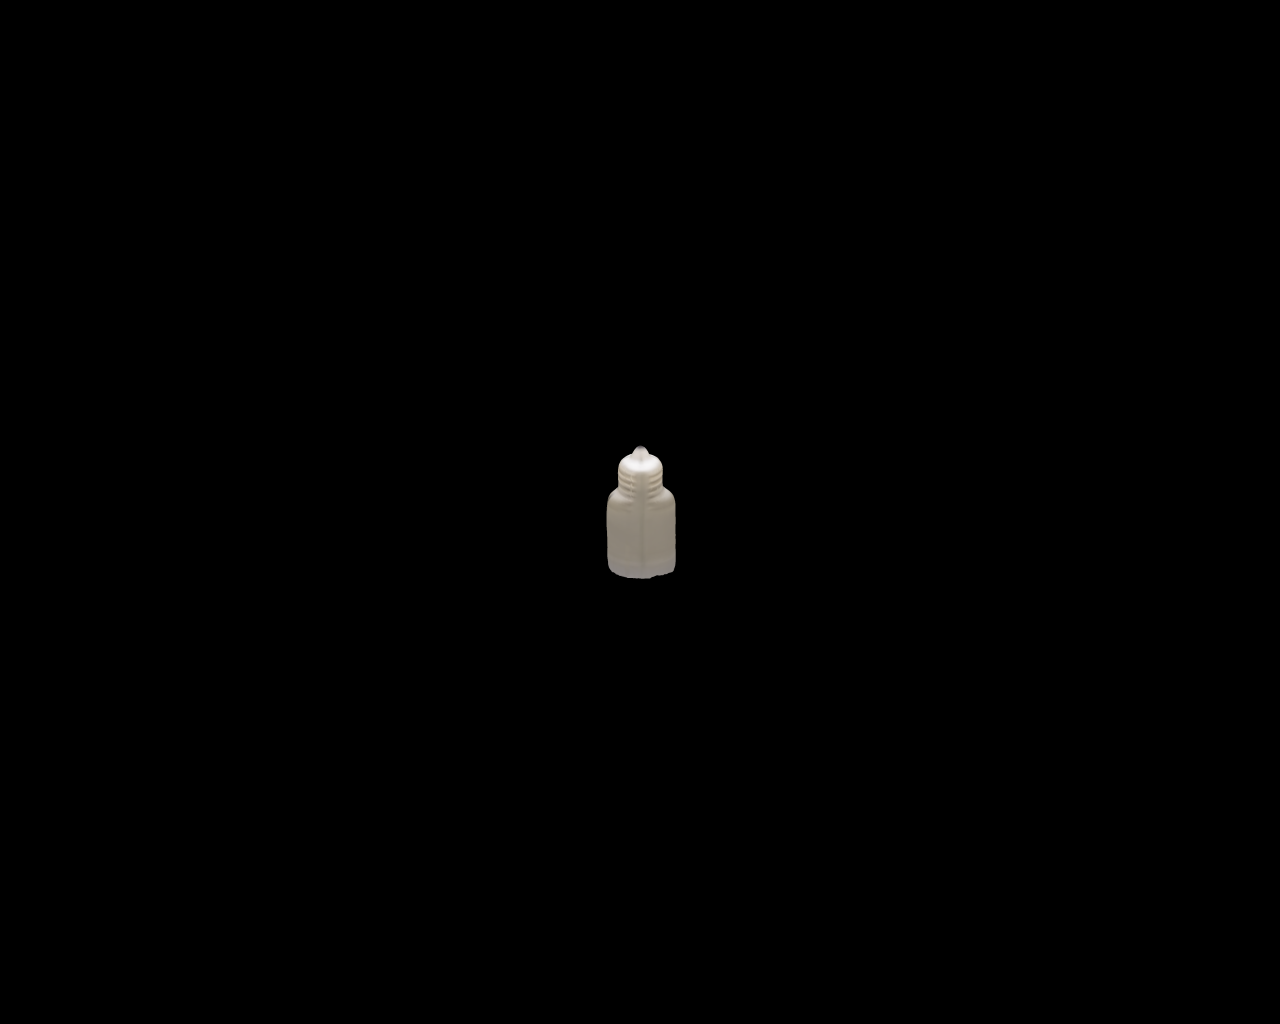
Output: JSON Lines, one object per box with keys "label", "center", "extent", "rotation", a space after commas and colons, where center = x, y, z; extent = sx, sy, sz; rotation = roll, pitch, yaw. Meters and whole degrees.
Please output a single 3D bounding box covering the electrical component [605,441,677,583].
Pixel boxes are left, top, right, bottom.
{"label": "electrical component", "center": [0.001, -0.003, 0.650], "extent": [0.043, 0.080, 0.043], "rotation": [0, 20, 0]}
